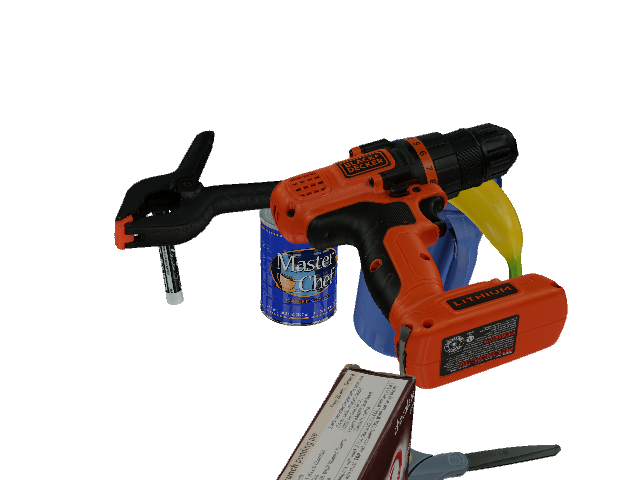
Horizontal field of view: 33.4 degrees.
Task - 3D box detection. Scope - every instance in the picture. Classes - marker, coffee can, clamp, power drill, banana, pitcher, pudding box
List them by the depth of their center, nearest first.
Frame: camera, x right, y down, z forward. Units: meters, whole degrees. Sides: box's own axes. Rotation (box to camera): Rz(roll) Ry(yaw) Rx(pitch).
[{"bbox_3d":[0.009,0.121,0.464,0.039,0.090,0.113,10,29,15],"label":"pudding box"},{"bbox_3d":[0.080,0.000,0.696,0.184,0.057,0.188,-19,43,-13],"label":"power drill"},{"bbox_3d":[0.108,-0.039,0.916,0.037,0.070,0.198,5,26,-45],"label":"banana"},{"bbox_3d":[-0.124,-0.046,0.977,0.171,0.039,0.120,-22,44,-33],"label":"clamp"},{"bbox_3d":[0.110,0.021,1.176,0.145,0.243,0.149,25,42,17],"label":"pitcher"},{"bbox_3d":[-0.170,0.015,1.184,0.020,0.121,0.020,-5,25,2],"label":"marker"},{"bbox_3d":[-0.028,0.026,1.392,0.103,0.140,0.103,1,26,-1],"label":"coffee can"}]

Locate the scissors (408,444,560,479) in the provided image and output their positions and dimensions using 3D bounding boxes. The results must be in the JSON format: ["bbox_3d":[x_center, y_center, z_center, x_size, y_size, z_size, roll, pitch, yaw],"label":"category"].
[{"bbox_3d":[0.104,0.199,0.871,0.201,0.016,0.096,6,44,-3],"label":"scissors"}]
